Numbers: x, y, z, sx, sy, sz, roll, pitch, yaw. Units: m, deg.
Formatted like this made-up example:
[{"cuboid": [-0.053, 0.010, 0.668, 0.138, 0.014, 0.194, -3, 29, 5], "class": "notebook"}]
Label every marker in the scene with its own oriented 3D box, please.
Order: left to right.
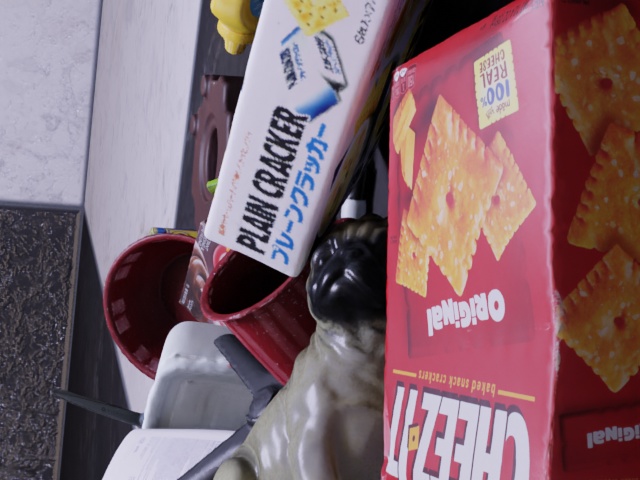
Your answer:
[{"cuboid": [0.021, 0.004, 0.743, 0.020, 0.020, 0.121, -158, 72, -72], "class": "marker"}]

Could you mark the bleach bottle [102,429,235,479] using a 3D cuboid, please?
[{"cuboid": [-0.067, 0.191, 0.786, 0.251, 0.068, 0.102, -9, 51, 46], "class": "bleach bottle"}]

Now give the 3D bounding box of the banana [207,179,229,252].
[{"cuboid": [-0.050, -0.029, 0.872, 0.037, 0.069, 0.198, 55, -179, -19], "class": "banana"}]

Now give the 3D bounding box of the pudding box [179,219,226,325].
[{"cuboid": [-0.073, 0.042, 0.936, 0.090, 0.039, 0.114, 43, 140, 21], "class": "pudding box"}]

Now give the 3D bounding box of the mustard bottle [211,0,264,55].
[{"cuboid": [-0.058, -0.246, 0.947, 0.096, 0.058, 0.192, -59, -9, -46], "class": "mustard bottle"}]

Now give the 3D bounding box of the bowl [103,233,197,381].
[{"cuboid": [-0.128, 0.063, 1.044, 0.055, 0.162, 0.162, -47, -30, -65], "class": "bowl"}]

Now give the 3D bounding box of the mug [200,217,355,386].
[{"cuboid": [-0.008, 0.035, 0.692, 0.117, 0.081, 0.093, -41, 27, -3], "class": "mug"}]

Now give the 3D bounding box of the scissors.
[{"cuboid": [-0.148, 0.160, 0.997, 0.016, 0.201, 0.096, -45, 17, 38], "class": "scissors"}]

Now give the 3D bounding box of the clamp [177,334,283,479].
[{"cuboid": [-0.037, 0.130, 0.727, 0.210, 0.036, 0.164, -10, 46, 48], "class": "clamp"}]

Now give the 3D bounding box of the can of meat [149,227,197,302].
[{"cuboid": [-0.139, 0.034, 1.135, 0.057, 0.083, 0.102, 113, 154, -47], "class": "can of meat"}]

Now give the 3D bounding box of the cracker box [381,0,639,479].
[{"cuboid": [0.084, 0.016, 0.460, 0.164, 0.072, 0.214, 173, 100, -72], "class": "cracker box"}]
